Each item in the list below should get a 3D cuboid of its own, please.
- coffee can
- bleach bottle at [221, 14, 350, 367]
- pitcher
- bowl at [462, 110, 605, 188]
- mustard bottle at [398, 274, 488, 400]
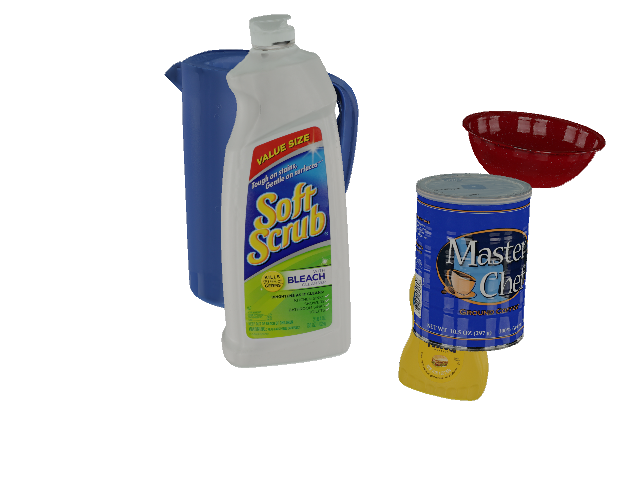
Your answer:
[{"bbox_3d":[0.136,0.017,0.970,0.103,0.140,0.103,0,15,0],"label":"coffee can"},{"bbox_3d":[-0.033,-0.035,0.776,0.102,0.251,0.068,-6,20,-4],"label":"bleach bottle"},{"bbox_3d":[-0.061,-0.060,1.037,0.144,0.243,0.149,-10,23,-33],"label":"pitcher"},{"bbox_3d":[0.238,-0.100,1.216,0.162,0.055,0.162,5,22,-2],"label":"bowl"},{"bbox_3d":[0.144,0.074,1.165,0.096,0.192,0.058,12,15,20],"label":"mustard bottle"}]
